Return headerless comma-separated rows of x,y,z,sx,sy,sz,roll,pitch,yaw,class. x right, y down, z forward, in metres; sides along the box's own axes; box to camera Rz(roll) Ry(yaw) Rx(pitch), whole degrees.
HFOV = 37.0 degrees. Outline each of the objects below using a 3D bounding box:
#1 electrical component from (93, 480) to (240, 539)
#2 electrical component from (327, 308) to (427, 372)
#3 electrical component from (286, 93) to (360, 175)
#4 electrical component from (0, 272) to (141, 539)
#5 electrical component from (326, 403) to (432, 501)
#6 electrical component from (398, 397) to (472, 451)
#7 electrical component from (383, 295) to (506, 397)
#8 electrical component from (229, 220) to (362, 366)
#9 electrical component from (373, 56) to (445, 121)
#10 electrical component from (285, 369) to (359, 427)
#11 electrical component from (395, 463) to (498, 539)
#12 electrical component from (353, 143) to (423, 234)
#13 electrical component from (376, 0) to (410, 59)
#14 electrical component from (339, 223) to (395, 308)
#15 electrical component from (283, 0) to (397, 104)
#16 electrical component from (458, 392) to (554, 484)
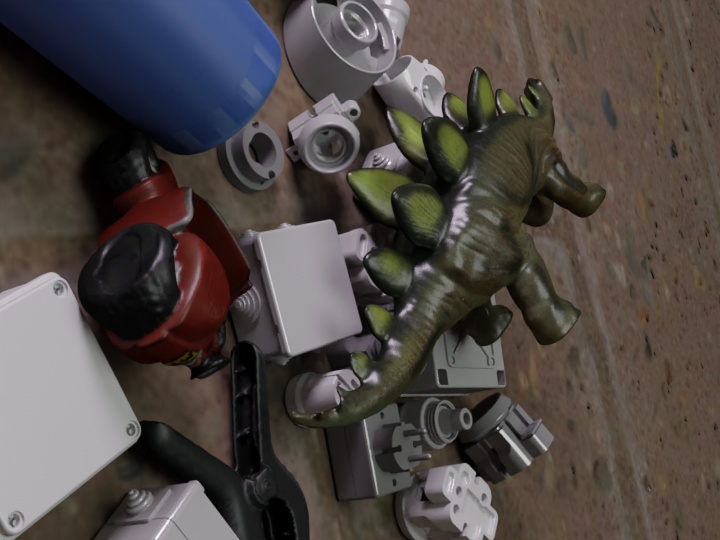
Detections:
-0.114,0.172,0.635,0.096,0.062,0.061,58,39,-21,electrical component
0.016,0.063,0.846,0.058,0.057,0.078,52,43,-27,electrical component
-0.026,-0.103,0.840,0.048,0.066,0.055,54,8,-26,electrical component
-0.189,0.073,0.577,0.109,0.056,0.108,-39,109,-51,electrical component
0.021,0.135,0.810,0.047,0.077,0.065,-3,80,-53,electrical component
0.061,0.125,0.878,0.043,0.062,0.043,22,61,-47,electrical component
0.070,0.052,0.920,0.109,0.056,0.108,8,72,-50,electrical component
-0.052,0.016,0.781,0.100,0.048,0.099,-14,90,-53,electrical component
0.055,-0.163,0.985,0.077,0.044,0.079,52,42,-27,electrical component
-0.026,0.093,0.790,0.040,0.046,0.040,22,61,-47,electrical component
0.066,0.190,0.866,0.078,0.057,0.058,48,44,-32,electrical component
0.042,-0.072,0.922,0.096,0.062,0.061,48,44,-31,electrical component
0.022,-0.217,0.966,0.040,0.040,0.046,31,60,-43,electrical component
0.000,0.000,0.846,0.078,0.057,0.058,33,53,-42,electrical component
-0.019,-0.191,0.903,0.099,0.064,0.099,21,56,-33,electrical component
0.122,0.145,0.945,0.057,0.078,0.058,49,41,-3,electrical component
